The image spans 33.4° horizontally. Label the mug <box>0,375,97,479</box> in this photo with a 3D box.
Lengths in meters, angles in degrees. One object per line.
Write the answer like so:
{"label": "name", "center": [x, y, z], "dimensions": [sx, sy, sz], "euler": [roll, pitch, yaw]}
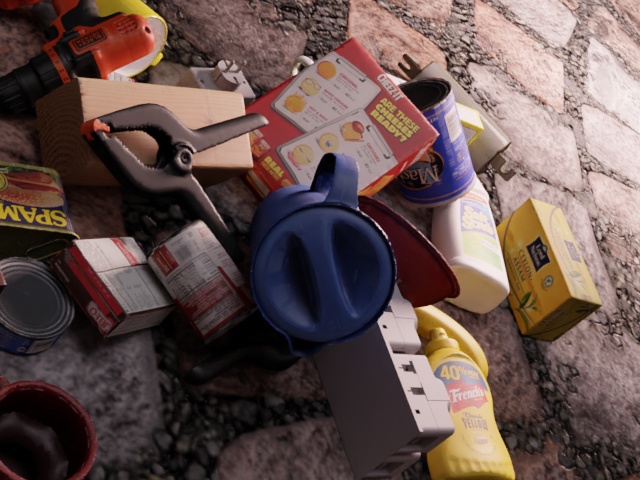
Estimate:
{"label": "mug", "center": [-0.240, 0.160, 0.833], "dimensions": [0.093, 0.082, 0.117], "euler": [-18, 68, -50]}

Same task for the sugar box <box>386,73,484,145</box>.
{"label": "sugar box", "center": [0.131, -0.165, 1.489], "dimensions": [0.176, 0.093, 0.048], "euler": [19, 42, -30]}

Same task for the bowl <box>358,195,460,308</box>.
{"label": "bowl", "center": [0.080, 0.025, 1.199], "dimensions": [0.162, 0.162, 0.055], "euler": [45, 77, 1]}

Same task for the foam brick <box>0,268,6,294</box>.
{"label": "foam brick", "center": [-0.307, 0.041, 0.891], "dimensions": [0.052, 0.078, 0.051], "euler": [-4, 56, -45]}

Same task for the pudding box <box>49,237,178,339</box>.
{"label": "pudding box", "center": [-0.190, 0.042, 1.003], "dimensions": [0.090, 0.039, 0.113], "euler": [53, 18, 10]}

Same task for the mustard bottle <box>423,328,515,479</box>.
{"label": "mustard bottle", "center": [0.151, 0.184, 1.187], "dimensions": [0.096, 0.058, 0.191], "euler": [10, 51, -28]}

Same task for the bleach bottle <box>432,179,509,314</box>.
{"label": "bleach bottle", "center": [0.189, -0.021, 1.430], "dimensions": [0.102, 0.068, 0.251], "euler": [26, 38, -23]}

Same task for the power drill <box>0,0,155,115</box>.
{"label": "power drill", "center": [-0.292, -0.228, 1.145], "dimensions": [0.184, 0.057, 0.188], "euler": [-27, 61, -14]}

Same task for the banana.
{"label": "banana", "center": [0.133, 0.111, 1.268], "dimensions": [0.197, 0.037, 0.069], "euler": [39, 37, -6]}

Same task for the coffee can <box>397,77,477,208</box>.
{"label": "coffee can", "center": [0.140, -0.127, 1.400], "dimensions": [0.102, 0.103, 0.140], "euler": [-68, 145, -51]}

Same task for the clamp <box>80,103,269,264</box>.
{"label": "clamp", "center": [-0.141, -0.068, 1.059], "dimensions": [0.209, 0.036, 0.164], "euler": [12, 76, -40]}

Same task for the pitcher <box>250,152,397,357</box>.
{"label": "pitcher", "center": [-0.007, 0.001, 1.069], "dimensions": [0.145, 0.149, 0.243], "euler": [57, 0, -13]}

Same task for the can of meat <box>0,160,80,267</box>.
{"label": "can of meat", "center": [-0.283, -0.024, 0.995], "dimensions": [0.101, 0.058, 0.084], "euler": [8, 47, -39]}

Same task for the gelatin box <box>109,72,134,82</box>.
{"label": "gelatin box", "center": [-0.251, -0.161, 1.180], "dimensions": [0.089, 0.030, 0.073], "euler": [21, 41, -28]}

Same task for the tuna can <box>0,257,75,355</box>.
{"label": "tuna can", "center": [-0.264, 0.059, 0.949], "dimensions": [0.086, 0.034, 0.086], "euler": [25, 40, -24]}

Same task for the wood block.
{"label": "wood block", "center": [-0.181, -0.108, 1.121], "dimensions": [0.205, 0.090, 0.091], "euler": [-1, 79, -44]}

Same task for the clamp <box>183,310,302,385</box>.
{"label": "clamp", "center": [-0.080, 0.088, 1.091], "dimensions": [0.171, 0.039, 0.120], "euler": [1, 59, -39]}

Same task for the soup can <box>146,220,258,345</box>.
{"label": "soup can", "center": [-0.112, 0.040, 1.022], "dimensions": [0.102, 0.069, 0.068], "euler": [54, 37, 4]}

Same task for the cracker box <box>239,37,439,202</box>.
{"label": "cracker box", "center": [0.007, -0.117, 1.271], "dimensions": [0.213, 0.072, 0.164], "euler": [-36, 81, -23]}
